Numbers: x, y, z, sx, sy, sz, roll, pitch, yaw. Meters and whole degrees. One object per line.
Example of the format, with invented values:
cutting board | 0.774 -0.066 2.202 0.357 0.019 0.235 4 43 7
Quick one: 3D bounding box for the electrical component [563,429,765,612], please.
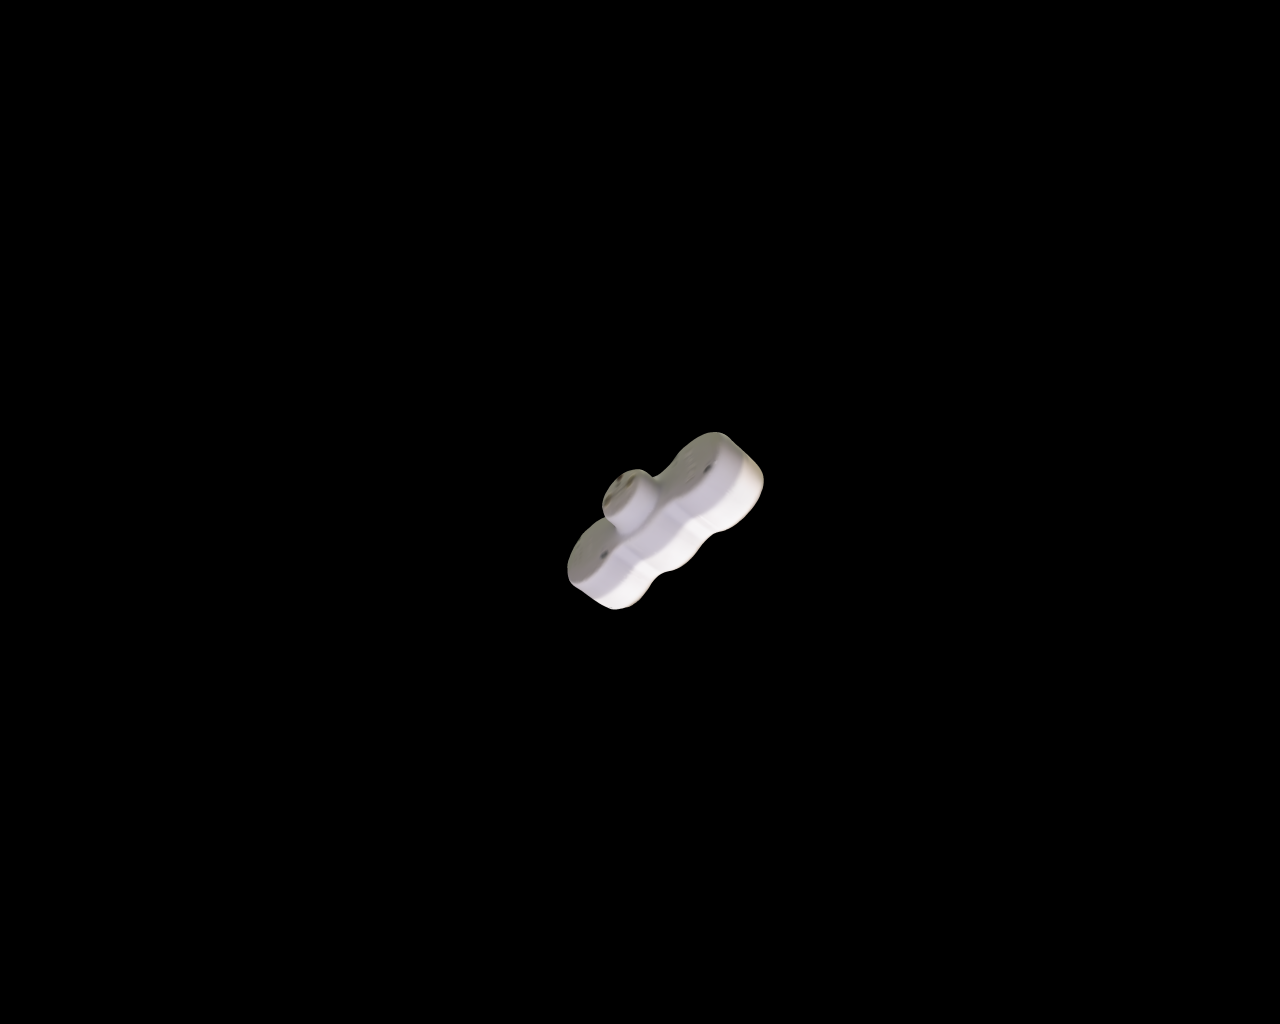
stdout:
electrical component | 0.001 -0.003 0.650 0.073 0.052 0.138 39 -62 -25
